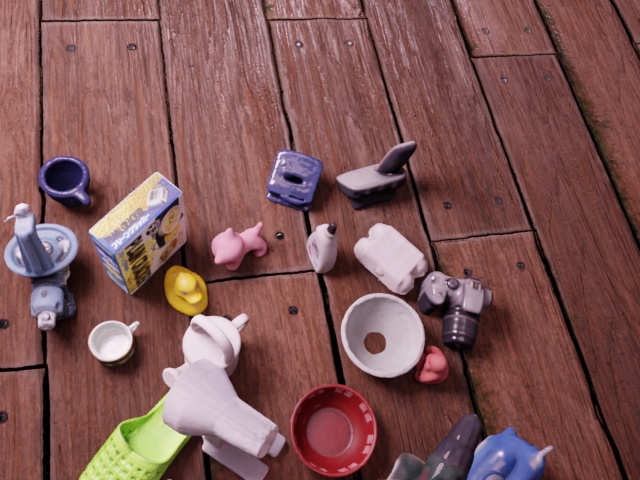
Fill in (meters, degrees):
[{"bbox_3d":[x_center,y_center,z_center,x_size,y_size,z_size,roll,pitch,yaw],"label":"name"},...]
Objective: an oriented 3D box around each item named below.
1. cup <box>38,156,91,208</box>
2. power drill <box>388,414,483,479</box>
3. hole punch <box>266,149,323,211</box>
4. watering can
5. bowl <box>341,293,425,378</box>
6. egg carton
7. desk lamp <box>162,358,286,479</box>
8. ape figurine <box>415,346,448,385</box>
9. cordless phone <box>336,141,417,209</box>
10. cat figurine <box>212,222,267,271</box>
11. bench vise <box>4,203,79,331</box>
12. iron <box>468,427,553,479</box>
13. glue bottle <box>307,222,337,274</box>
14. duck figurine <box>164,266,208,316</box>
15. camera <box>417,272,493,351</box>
[{"bbox_3d":[-0.483,-0.096,1.123,0.117,0.095,0.092,44,66,9],"label":"cup"},{"bbox_3d":[0.182,0.408,0.972,0.075,0.208,0.230,32,64,4],"label":"power drill"},{"bbox_3d":[-0.054,-0.128,1.227,0.108,0.091,0.101,17,64,-4],"label":"hole punch"},{"bbox_3d":[-0.192,0.191,1.000,0.101,0.194,0.173,25,64,1],"label":"watering can"},{"bbox_3d":[0.116,0.194,1.128,0.167,0.074,0.167,4,66,-10],"label":"bowl"},{"bbox_3d":[0.148,0.040,1.206,0.150,0.069,0.107,41,65,8],"label":"egg carton"},{"bbox_3d":[-0.150,0.303,0.949,0.203,0.213,0.118,32,64,4],"label":"desk lamp"},{"bbox_3d":[0.221,0.245,1.117,0.076,0.092,0.078,43,66,9],"label":"ape figurine"},{"bbox_3d":[0.123,-0.154,1.222,0.148,0.185,0.094,-21,72,-19],"label":"cordless phone"},{"bbox_3d":[-0.163,0.006,1.131,0.128,0.117,0.067,-32,76,-22],"label":"cat figurine"},{"bbox_3d":[-0.473,0.041,0.996,0.122,0.219,0.207,-26,74,-20],"label":"bench vise"},{"bbox_3d":[0.308,0.449,1.017,0.259,0.141,0.118,-36,77,-23],"label":"iron"},{"bbox_3d":[0.010,0.004,1.136,0.037,0.173,0.078,-19,71,-18],"label":"glue bottle"},{"bbox_3d":[-0.257,0.088,1.093,0.078,0.086,0.104,-32,76,-22],"label":"duck figurine"},{"bbox_3d":[0.276,0.146,1.168,0.143,0.100,0.137,16,64,-4],"label":"camera"}]
